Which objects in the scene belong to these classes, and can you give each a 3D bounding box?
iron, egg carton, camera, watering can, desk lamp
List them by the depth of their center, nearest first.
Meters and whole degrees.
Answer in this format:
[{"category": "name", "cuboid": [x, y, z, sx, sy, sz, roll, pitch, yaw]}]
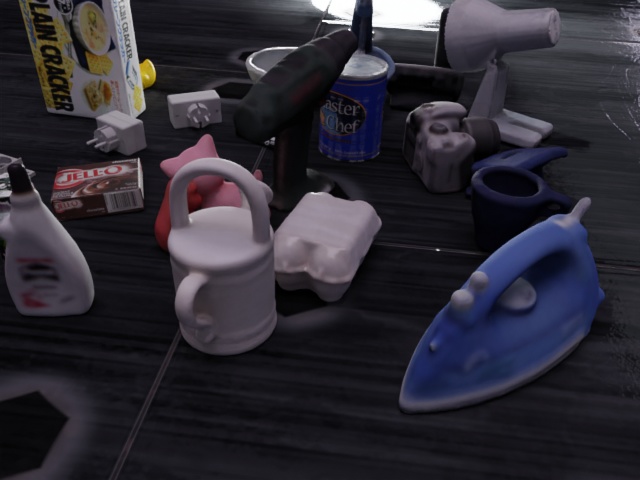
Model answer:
[{"category": "iron", "cuboid": [0.176, 0.055, 0.545, 0.259, 0.141, 0.118, -25, 44, -33]}, {"category": "watering can", "cuboid": [-0.093, 0.004, 0.554, 0.101, 0.194, 0.172, -2, 36, -6]}, {"category": "egg carton", "cuboid": [0.006, 0.002, 0.668, 0.107, 0.069, 0.150, 14, 37, 15]}, {"category": "camera", "cuboid": [0.207, -0.151, 0.866, 0.137, 0.101, 0.143, -5, 37, -10]}, {"category": "desk lamp", "cuboid": [0.307, -0.291, 0.968, 0.202, 0.214, 0.118, 25, 42, 28]}]

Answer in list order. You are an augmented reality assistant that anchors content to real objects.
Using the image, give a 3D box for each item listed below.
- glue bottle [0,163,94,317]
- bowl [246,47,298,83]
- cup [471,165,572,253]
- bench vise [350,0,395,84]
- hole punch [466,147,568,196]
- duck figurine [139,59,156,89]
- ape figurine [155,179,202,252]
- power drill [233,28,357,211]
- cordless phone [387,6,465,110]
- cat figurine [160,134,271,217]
[{"category": "glue bottle", "cuboid": [-0.277, 0.002, 0.563, 0.078, 0.173, 0.037, -3, 36, -7]}, {"category": "bowl", "cuboid": [-0.055, -0.304, 1.081, 0.167, 0.075, 0.167, 2, 36, -1]}, {"category": "cup", "cuboid": [0.238, -0.029, 0.705, 0.117, 0.095, 0.092, 15, 38, 17]}, {"category": "bench vise", "cuboid": [0.059, -0.338, 1.012, 0.122, 0.220, 0.207, -10, 38, -16]}, {"category": "hole punch", "cuboid": [0.273, -0.098, 0.805, 0.109, 0.091, 0.100, -22, 42, -29]}, {"category": "duck figurine", "cuboid": [-0.368, -0.335, 1.096, 0.105, 0.086, 0.077, -29, 46, -35]}, {"category": "ape figurine", "cuboid": [-0.162, -0.033, 0.687, 0.076, 0.092, 0.077, -6, 37, -12]}, {"category": "power drill", "cuboid": [-0.024, -0.154, 0.763, 0.075, 0.208, 0.230, 21, 40, 24]}, {"category": "cordless phone", "cuboid": [0.196, -0.335, 1.046, 0.147, 0.185, 0.094, 7, 36, 7]}, {"category": "cat figurine", "cuboid": [-0.130, -0.073, 0.722, 0.127, 0.118, 0.067, 10, 37, 10]}]
